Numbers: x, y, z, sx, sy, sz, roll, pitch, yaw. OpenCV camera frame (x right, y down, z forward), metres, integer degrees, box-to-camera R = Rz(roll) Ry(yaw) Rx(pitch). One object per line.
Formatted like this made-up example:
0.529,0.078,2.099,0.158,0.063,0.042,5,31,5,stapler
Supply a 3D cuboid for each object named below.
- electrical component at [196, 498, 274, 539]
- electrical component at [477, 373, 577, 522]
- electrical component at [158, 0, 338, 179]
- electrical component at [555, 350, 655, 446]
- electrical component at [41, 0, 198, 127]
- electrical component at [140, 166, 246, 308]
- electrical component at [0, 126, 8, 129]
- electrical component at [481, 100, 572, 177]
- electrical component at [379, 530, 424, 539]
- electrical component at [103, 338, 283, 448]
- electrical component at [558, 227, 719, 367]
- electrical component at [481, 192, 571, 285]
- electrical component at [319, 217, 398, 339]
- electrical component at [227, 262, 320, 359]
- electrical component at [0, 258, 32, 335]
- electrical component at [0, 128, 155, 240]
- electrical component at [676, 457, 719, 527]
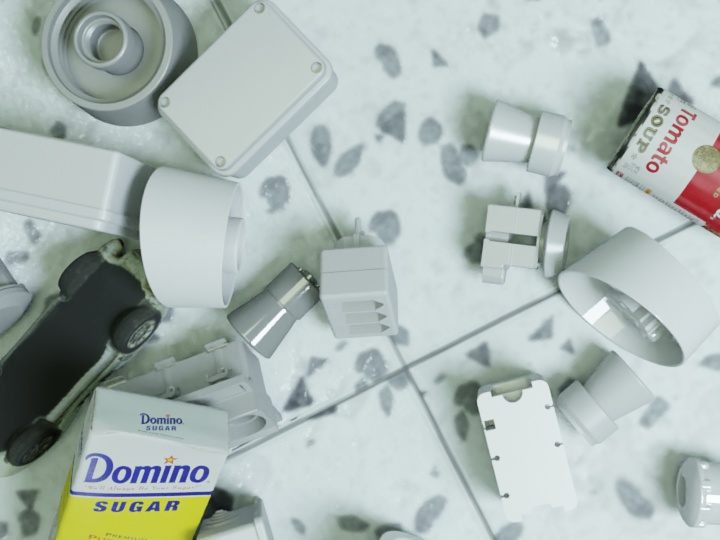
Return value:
-0.080,0.215,0.756,0.048,0.100,0.099,-16,88,-6,electrical component
0.116,0.122,0.752,0.050,0.056,0.089,-14,89,6,electrical component
-0.080,-0.128,0.775,0.113,0.057,0.078,-44,85,5,electrical component
0.171,0.090,0.752,0.055,0.045,0.045,-41,86,6,electrical component
-0.179,-0.162,0.785,0.108,0.060,0.108,0,90,7,electrical component
-0.115,-0.021,0.760,0.064,0.099,0.099,7,91,1,electrical component
-0.280,-0.088,0.788,0.043,0.081,0.043,0,90,7,electrical component
0.117,-0.092,0.758,0.055,0.045,0.045,15,92,6,electrical component
0.041,0.239,0.739,0.108,0.108,0.060,36,100,6,electrical component
-0.128,0.101,0.775,0.121,0.078,0.063,-20,58,6,electrical component
0.190,0.021,0.725,0.064,0.099,0.099,-41,85,-1,electrical component
0.118,-0.021,0.758,0.055,0.048,0.066,7,91,15,electrical component
0.000,0.000,0.766,0.047,0.065,0.076,-4,60,7,electrical component
-0.059,0.027,0.782,0.065,0.044,0.044,-44,85,0,electrical component
-0.288,0.024,0.790,0.080,0.080,0.051,-37,81,6,electrical component
-0.209,-0.061,0.766,0.109,0.109,0.056,12,89,7,electrical component
0.253,0.155,0.743,0.062,0.048,0.048,3,90,0,electrical component
